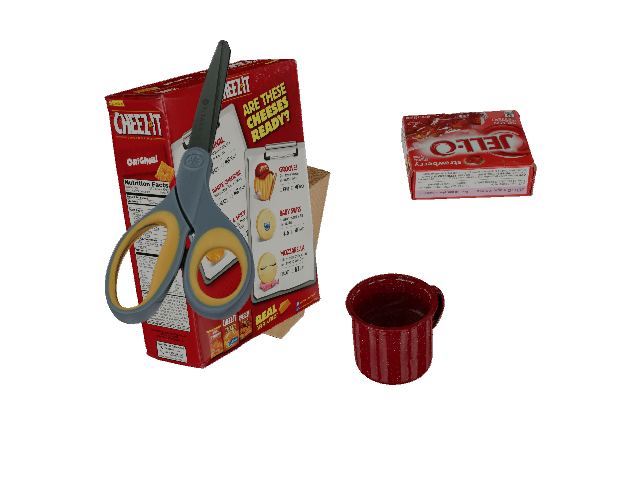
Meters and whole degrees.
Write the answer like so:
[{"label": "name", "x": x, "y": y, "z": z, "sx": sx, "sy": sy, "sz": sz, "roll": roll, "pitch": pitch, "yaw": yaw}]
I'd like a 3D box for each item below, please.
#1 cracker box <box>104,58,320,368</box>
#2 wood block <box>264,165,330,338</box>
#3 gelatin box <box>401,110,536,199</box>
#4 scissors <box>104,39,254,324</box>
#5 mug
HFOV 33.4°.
[{"label": "cracker box", "x": -0.081, "y": -0.027, "z": 0.861, "sx": 0.072, "sy": 0.214, "sz": 0.163, "roll": 5, "pitch": 20, "yaw": 35}, {"label": "wood block", "x": -0.059, "y": 0.007, "z": 1.376, "sx": 0.090, "sy": 0.206, "sz": 0.090, "roll": 16, "pitch": 22, "yaw": 13}, {"label": "gelatin box", "x": 0.106, "y": -0.063, "z": 0.776, "sx": 0.089, "sy": 0.030, "sz": 0.073, "roll": -3, "pitch": 39, "yaw": 0}, {"label": "scissors", "x": -0.061, "y": -0.034, "z": 0.648, "sx": 0.096, "sy": 0.201, "sz": 0.016, "roll": 19, "pitch": -24, "yaw": 16}, {"label": "mug", "x": 0.083, "y": 0.088, "z": 1.104, "sx": 0.117, "sy": 0.081, "sz": 0.093, "roll": -30, "pitch": 42, "yaw": -31}]
